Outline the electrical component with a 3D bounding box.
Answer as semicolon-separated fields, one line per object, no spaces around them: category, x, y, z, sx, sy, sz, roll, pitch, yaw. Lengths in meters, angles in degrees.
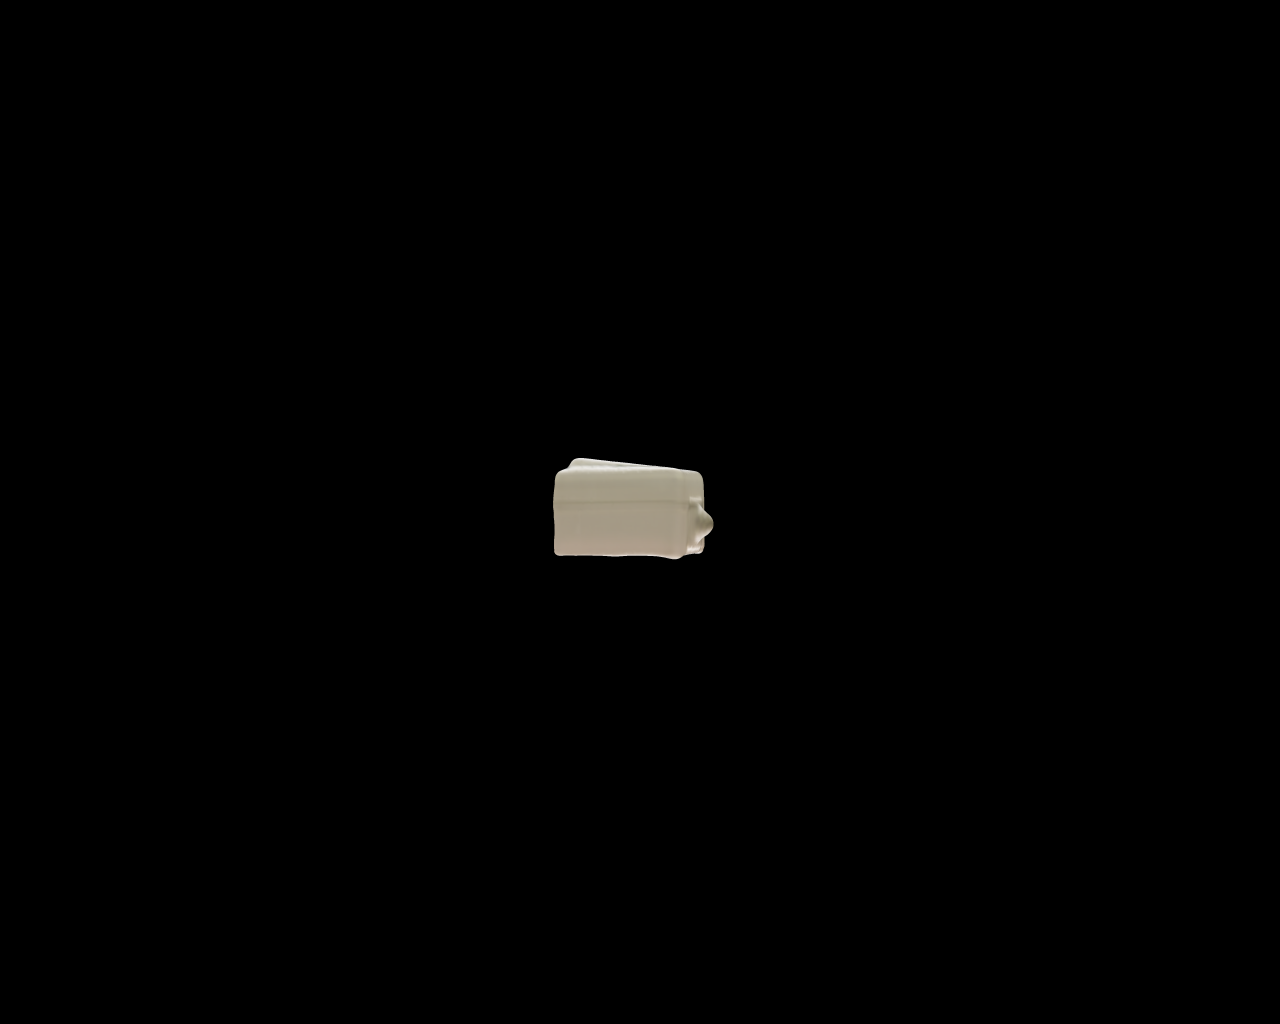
electrical component;0.001;-0.003;0.650;0.096;0.061;0.062;0;0;17
